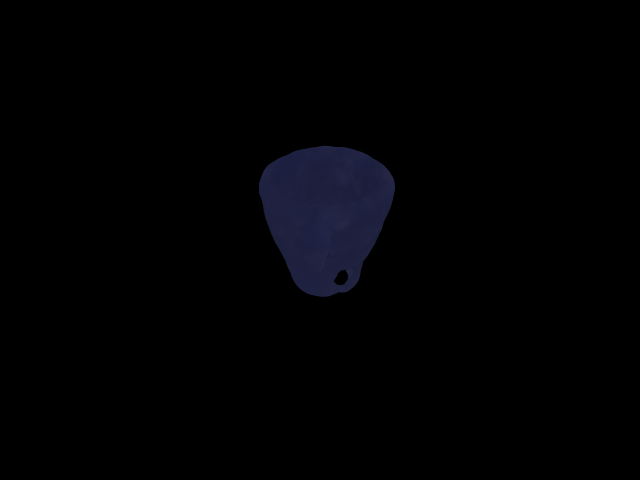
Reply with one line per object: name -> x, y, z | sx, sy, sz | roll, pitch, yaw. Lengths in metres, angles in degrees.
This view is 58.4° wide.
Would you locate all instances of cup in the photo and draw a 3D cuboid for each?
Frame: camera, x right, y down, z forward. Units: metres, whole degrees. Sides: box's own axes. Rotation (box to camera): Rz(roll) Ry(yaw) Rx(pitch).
cup -> 0.004, 0.001, 0.400 | 0.091, 0.095, 0.117 | 3, 37, 4
